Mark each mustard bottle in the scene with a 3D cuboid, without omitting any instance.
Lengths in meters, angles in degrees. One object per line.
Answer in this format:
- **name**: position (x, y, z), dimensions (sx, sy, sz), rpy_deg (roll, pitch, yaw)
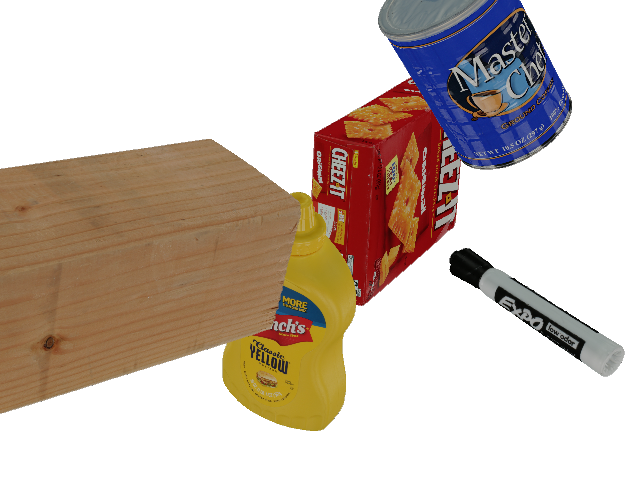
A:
- **mustard bottle**: position (-0.022, 0.047, 0.771), dimensions (0.096, 0.192, 0.058), rpy_deg (24, 41, 22)

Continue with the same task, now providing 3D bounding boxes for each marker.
- **marker**: position (0.118, 0.037, 0.603), dimensions (0.020, 0.020, 0.121), rpy_deg (0, 27, -43)

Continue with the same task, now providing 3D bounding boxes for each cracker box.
- **cracker box**: position (0.070, -0.054, 1.048), dimensions (0.072, 0.164, 0.213), rpy_deg (16, 29, 26)

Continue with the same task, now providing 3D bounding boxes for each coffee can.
- **coffee can**: position (0.123, -0.141, 0.837), dimensions (0.103, 0.102, 0.140), rpy_deg (0, -42, 43)

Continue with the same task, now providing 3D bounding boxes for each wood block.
- **wood block**: position (-0.121, 0.014, 0.571), dimensions (0.205, 0.091, 0.090), rpy_deg (-14, 39, -43)
